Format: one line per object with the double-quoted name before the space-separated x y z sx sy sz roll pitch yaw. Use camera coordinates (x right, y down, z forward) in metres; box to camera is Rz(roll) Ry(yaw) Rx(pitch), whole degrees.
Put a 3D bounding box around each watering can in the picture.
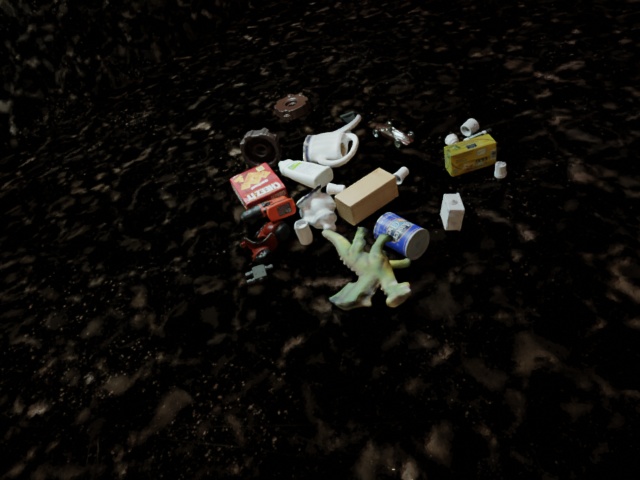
"watering can" 0.053 -0.399 2.096 0.224 0.101 0.356 -2 42 18

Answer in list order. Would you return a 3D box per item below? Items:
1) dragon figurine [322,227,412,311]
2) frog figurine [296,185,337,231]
"dragon figurine" 0.109 0.094 1.518 0.412 0.120 0.247 12 55 41
"frog figurine" 0.005 -0.089 1.778 0.139 0.120 0.160 -33 77 -32
